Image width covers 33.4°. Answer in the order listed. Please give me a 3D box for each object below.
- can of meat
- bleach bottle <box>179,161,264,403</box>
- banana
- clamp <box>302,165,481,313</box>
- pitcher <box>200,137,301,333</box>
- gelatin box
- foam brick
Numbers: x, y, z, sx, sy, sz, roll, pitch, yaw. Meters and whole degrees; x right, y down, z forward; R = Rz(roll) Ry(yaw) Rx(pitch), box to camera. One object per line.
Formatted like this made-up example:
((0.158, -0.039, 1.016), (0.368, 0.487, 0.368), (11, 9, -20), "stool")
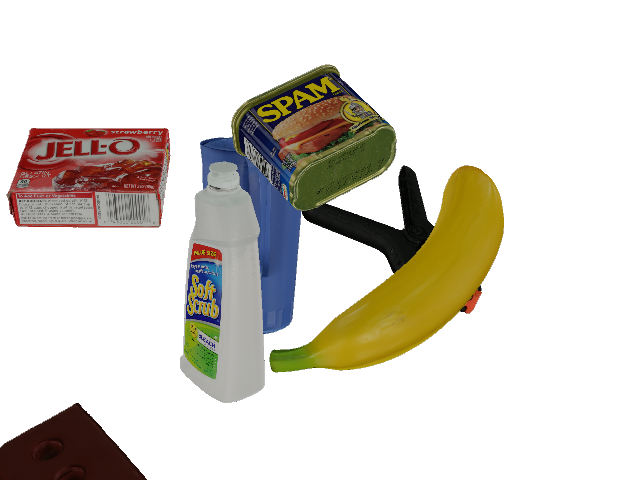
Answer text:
((-0.004, -0.079, 0.825), (0.102, 0.057, 0.084), (-28, 55, -20), "can of meat")
((-0.102, 0.038, 1.093), (0.067, 0.251, 0.103), (-18, 33, -33), "bleach bottle")
((0.056, 0.012, 0.569), (0.070, 0.037, 0.197), (19, 42, 32), "banana")
((0.089, 0.002, 1.159), (0.164, 0.036, 0.210), (-15, 51, -31), "clamp")
((-0.085, -0.007, 1.341), (0.145, 0.243, 0.148), (11, 16, 36), "pitcher")
((-0.139, -0.040, 0.654), (0.089, 0.030, 0.073), (1, 36, -2), "gelatin box")
((-0.111, 0.126, 0.497), (0.052, 0.051, 0.078), (-29, 43, -28), "foam brick")
